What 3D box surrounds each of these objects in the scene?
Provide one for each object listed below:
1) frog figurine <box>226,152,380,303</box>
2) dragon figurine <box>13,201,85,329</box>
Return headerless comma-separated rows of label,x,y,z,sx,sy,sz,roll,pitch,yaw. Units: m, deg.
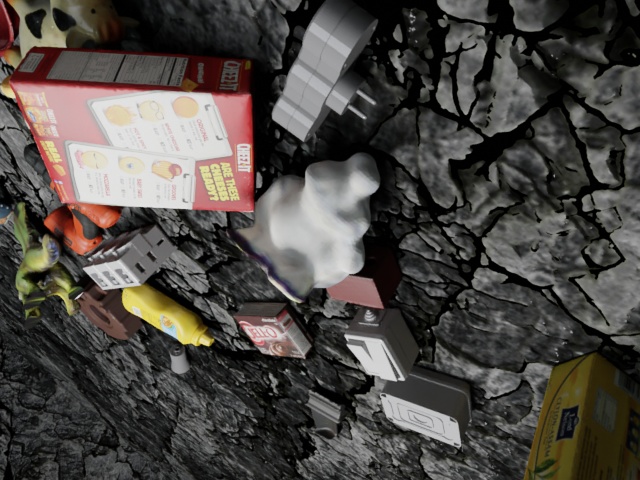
frog figurine,0.002,-0.027,0.540,0.121,0.158,0.140,29,15,-49
dragon figurine,-0.585,0.030,1.049,0.123,0.246,0.401,-21,-25,-40
